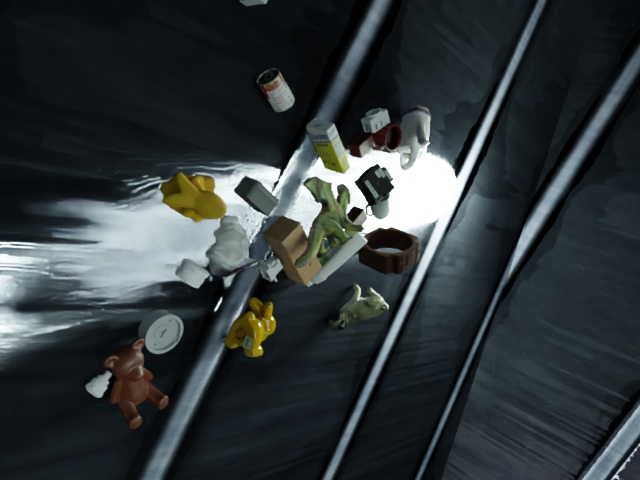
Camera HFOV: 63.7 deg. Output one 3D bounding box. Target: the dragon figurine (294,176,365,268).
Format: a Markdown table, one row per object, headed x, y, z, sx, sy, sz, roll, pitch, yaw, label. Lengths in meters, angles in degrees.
| x | y | z | sx | sy | sz | roll | pitch | yaw | label |
| --- | --- | --- | --- | --- | --- | --- | --- | --- | --- |
| 0.005 | -0.082 | 1.621 | 0.415 | 0.121 | 0.243 | -27 | 91 | -54 | dragon figurine |

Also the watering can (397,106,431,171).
| x | y | z | sx | sy | sz | roll | pitch | yaw | label |
| --- | --- | --- | --- | --- | --- | --- | --- | --- | --- |
| 0.339 | -0.369 | 1.809 | 0.345 | 0.104 | 0.226 | 122 | -22 | -80 | watering can |

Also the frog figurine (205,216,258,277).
| x | y | z | sx | sy | sz | roll | pitch | yaw | label |
| --- | --- | --- | --- | --- | --- | --- | --- | --- | --- |
| -0.258 | 0.019 | 1.435 | 0.139 | 0.121 | 0.160 | -22 | 86 | -31 | frog figurine |
